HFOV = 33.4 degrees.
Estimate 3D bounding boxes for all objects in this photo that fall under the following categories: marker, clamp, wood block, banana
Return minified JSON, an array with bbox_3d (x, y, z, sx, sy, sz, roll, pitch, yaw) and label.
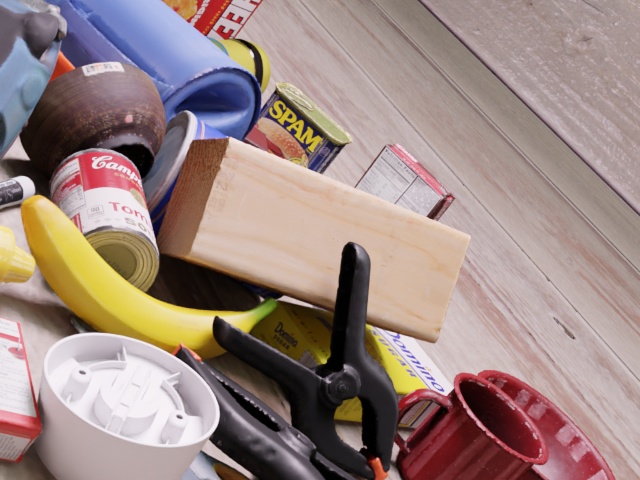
[{"bbox_3d":[-0.231,-0.026,0.718,0.020,0.020,0.121,41,19,5],"label":"marker"},{"bbox_3d":[0.014,0.089,0.746,0.171,0.120,0.039,58,-8,-22],"label":"clamp"},{"bbox_3d":[-0.020,0.141,0.662,0.210,0.036,0.164,39,2,6],"label":"clamp"},{"bbox_3d":[-0.006,0.002,0.798,0.205,0.090,0.091,21,-6,-24],"label":"wood block"},{"bbox_3d":[-0.120,0.037,0.706,0.197,0.069,0.037,26,-12,-35],"label":"banana"}]

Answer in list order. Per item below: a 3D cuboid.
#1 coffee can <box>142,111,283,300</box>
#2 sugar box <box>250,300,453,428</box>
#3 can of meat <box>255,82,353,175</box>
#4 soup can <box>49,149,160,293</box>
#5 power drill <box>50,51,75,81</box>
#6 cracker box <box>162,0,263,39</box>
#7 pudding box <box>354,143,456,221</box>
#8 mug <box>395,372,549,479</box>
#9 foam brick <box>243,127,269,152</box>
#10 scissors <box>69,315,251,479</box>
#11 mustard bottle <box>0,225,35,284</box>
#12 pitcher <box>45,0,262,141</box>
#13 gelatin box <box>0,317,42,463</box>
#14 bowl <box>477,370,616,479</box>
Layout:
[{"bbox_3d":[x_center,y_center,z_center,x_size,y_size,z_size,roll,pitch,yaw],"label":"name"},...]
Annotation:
[{"bbox_3d":[-0.076,-0.026,0.872,0.140,0.103,0.103,31,21,-23],"label":"coffee can"},{"bbox_3d":[0.033,0.104,0.865,0.175,0.048,0.093,13,30,-49],"label":"sugar box"},{"bbox_3d":[-0.030,-0.109,1.171,0.102,0.084,0.057,43,20,11],"label":"can of meat"},{"bbox_3d":[-0.153,-0.010,0.750,0.068,0.069,0.102,26,24,-32],"label":"soup can"},{"bbox_3d":[-0.273,-0.188,0.858,0.188,0.057,0.184,49,3,24],"label":"power drill"},{"bbox_3d":[-0.159,-0.265,1.167,0.072,0.164,0.213,48,22,20],"label":"cracker box"},{"bbox_3d":[0.078,-0.035,1.154,0.090,0.114,0.039,46,24,21],"label":"pudding box"},{"bbox_3d":[0.105,0.157,0.818,0.117,0.082,0.093,33,20,-18],"label":"mug"},{"bbox_3d":[-0.097,-0.097,1.070,0.078,0.053,0.051,31,21,-20],"label":"foam brick"},{"bbox_3d":[-0.098,0.122,0.630,0.202,0.016,0.096,41,19,7],"label":"scissors"},{"bbox_3d":[-0.247,-0.010,0.594,0.191,0.058,0.096,22,19,-39],"label":"mustard bottle"},{"bbox_3d":[-0.179,-0.169,0.972,0.144,0.149,0.243,-27,58,-33],"label":"pitcher"},{"bbox_3d":[-0.190,0.071,0.559,0.073,0.030,0.089,22,25,-37],"label":"gelatin box"},{"bbox_3d":[0.182,0.189,0.927,0.162,0.055,0.162,34,20,-14],"label":"bowl"}]
